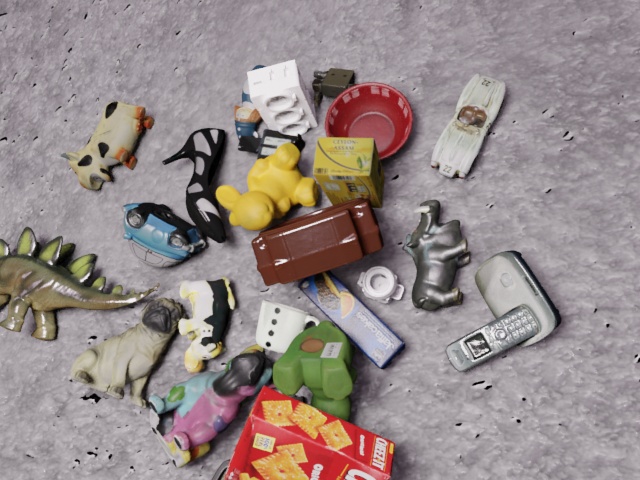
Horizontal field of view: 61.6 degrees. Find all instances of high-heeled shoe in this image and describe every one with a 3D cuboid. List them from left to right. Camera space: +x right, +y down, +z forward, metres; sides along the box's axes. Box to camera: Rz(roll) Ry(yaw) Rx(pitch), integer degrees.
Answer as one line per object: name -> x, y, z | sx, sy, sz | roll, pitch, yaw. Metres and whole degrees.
high-heeled shoe -> -0.197, -0.110, 1.028 | 0.145, 0.086, 0.249 | -28, 69, -21

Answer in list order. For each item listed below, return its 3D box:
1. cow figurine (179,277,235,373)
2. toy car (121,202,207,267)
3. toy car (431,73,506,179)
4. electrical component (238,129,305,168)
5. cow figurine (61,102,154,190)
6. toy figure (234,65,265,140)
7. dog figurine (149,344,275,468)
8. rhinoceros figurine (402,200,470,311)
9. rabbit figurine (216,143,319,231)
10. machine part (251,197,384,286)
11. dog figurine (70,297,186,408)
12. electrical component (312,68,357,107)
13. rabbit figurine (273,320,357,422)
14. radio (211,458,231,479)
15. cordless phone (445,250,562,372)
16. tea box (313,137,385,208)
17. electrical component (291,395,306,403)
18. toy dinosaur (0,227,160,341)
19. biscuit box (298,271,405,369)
cow figurine -> -0.199, 0.151, 0.966 | 0.098, 0.068, 0.167 | -6, 75, 5
toy car -> -0.303, -0.002, 1.018 | 0.162, 0.109, 0.103 | 30, 106, 7
toy car -> 0.266, -0.202, 0.961 | 0.074, 0.056, 0.201 | 25, 81, 17
electrical component -> -0.095, -0.171, 1.037 | 0.119, 0.047, 0.075 | 6, 76, 14
cow figurine -> -0.440, -0.194, 1.102 | 0.127, 0.085, 0.195 | 20, 83, 11
toy figure -> -0.136, -0.270, 1.071 | 0.064, 0.057, 0.154 | 6, 75, 53
dog figurine -> -0.167, 0.269, 0.912 | 0.219, 0.191, 0.108 | -27, 64, -32
rhinoceros figurine -> 0.196, 0.026, 0.912 | 0.112, 0.073, 0.190 | 0, 77, 23
rabbit figurine -> -0.105, -0.078, 0.944 | 0.162, 0.121, 0.173 | -9, 32, 24
machine part -> -0.002, -0.003, 0.884 | 0.201, 0.201, 0.087 | -18, 97, 7
dog figurine -> -0.351, 0.187, 0.983 | 0.172, 0.121, 0.190 | 15, 65, 13
electrical component -> 0.031, -0.295, 1.047 | 0.102, 0.045, 0.078 | 6, 48, 11
rabbit figurine -> 0.003, 0.227, 0.862 | 0.121, 0.159, 0.170 | -6, 116, 9
radio -> -0.090, 0.465, 0.850 | 0.230, 0.073, 0.131 | 32, 84, 19
cordless phone -> 0.271, 0.117, 0.864 | 0.184, 0.088, 0.146 | -32, 71, 12
tea box -> 0.054, -0.112, 0.924 | 0.098, 0.169, 0.068 | 4, 77, 12
electrical component -> -0.044, 0.295, 0.913 | 0.094, 0.021, 0.063 | -11, 73, 10
toy dinosaur -> -0.540, 0.086, 1.040 | 0.472, 0.105, 0.198 | 15, 75, 11
biscuit box -> 0.054, 0.129, 0.916 | 0.063, 0.059, 0.203 | -46, 71, -2
